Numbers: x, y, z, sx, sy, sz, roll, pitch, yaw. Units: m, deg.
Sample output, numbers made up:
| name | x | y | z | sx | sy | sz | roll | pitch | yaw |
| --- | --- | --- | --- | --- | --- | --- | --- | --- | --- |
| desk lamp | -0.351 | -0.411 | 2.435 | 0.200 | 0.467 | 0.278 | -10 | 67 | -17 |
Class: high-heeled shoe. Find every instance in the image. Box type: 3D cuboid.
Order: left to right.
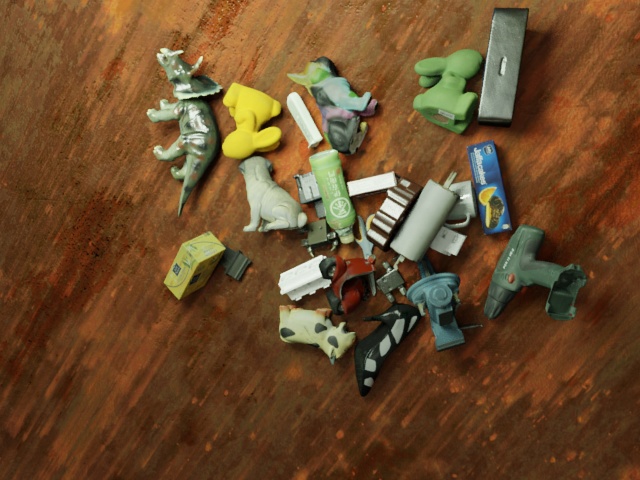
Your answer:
| name | x | y | z | sx | sy | sz | roll | pitch | yaw |
| --- | --- | --- | --- | --- | --- | --- | --- | --- | --- |
| high-heeled shoe | 0.164 | 0.265 | 1.293 | 0.145 | 0.086 | 0.248 | -2 | 113 | -11 |

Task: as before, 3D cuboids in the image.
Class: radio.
| name | x | y | z | sx | sy | sz | roll | pitch | yaw |
| --- | --- | --- | --- | --- | --- | --- | --- | --- | --- |
| radio | 0.383 | -0.353 | 1.130 | 0.073 | 0.131 | 0.229 | 10 | 96 | 17 |

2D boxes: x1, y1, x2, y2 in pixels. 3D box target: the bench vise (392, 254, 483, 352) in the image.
| name | x | y | z | sx | sy | sz | roll | pitch | yaw |
| --- | --- | --- | --- | --- | --- | --- | --- | --- | --- |
| bench vise | 0.257 | 0.117 | 1.202 | 0.129 | 0.223 | 0.241 | -24 | 56 | 14 |

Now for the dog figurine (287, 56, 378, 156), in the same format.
| name | x | y | z | sx | sy | sz | roll | pitch | yaw |
| --- | --- | --- | --- | --- | --- | --- | --- | --- | --- |
| dog figurine | 0.017 | -0.322 | 1.268 | 0.219 | 0.108 | 0.191 | 29 | 105 | 18 |

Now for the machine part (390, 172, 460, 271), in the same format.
| name | x | y | z | sx | sy | sz | roll | pitch | yaw |
| --- | --- | --- | --- | --- | --- | --- | --- | --- | --- |
| machine part | 0.224 | -0.040 | 1.152 | 0.079 | 0.079 | 0.243 | 32 | 103 | 13 |

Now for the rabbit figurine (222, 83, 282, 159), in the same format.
| name | x | y | z | sx | sy | sz | roll | pitch | yaw |
| --- | --- | --- | --- | --- | --- | --- | --- | --- | --- |
| rabbit figurine | -0.174 | -0.273 | 1.325 | 0.162 | 0.122 | 0.173 | 23 | 79 | -6 |

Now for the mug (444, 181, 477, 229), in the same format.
| name | x | y | z | sx | sy | sz | roll | pitch | yaw |
| --- | --- | --- | --- | --- | --- | --- | --- | --- | --- |
| mug | 0.293 | -0.072 | 1.201 | 0.107 | 0.080 | 0.109 | -7 | 62 | 24 |

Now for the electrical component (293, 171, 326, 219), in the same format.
| name | x | y | z | sx | sy | sz | roll | pitch | yaw |
| --- | --- | --- | --- | --- | --- | --- | --- | --- | --- |
| electrical component | -0.014 | -0.112 | 1.321 | 0.075 | 0.047 | 0.119 | -13 | 88 | 19 |

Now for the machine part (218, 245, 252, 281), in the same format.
| name | x | y | z | sx | sy | sz | roll | pitch | yaw |
| --- | --- | --- | --- | --- | --- | --- | --- | --- | --- |
| machine part | -0.251 | 0.043 | 1.413 | 0.139 | 0.039 | 0.084 | 37 | 107 | 11 |

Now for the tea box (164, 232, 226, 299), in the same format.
| name | x | y | z | sx | sy | sz | roll | pitch | yaw |
| --- | --- | --- | --- | --- | --- | --- | --- | --- | --- |
| tea box | -0.322 | 0.066 | 1.376 | 0.068 | 0.098 | 0.169 | 46 | 132 | 10 |

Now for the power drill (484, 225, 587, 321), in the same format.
| name | x | y | z | sx | sy | sz | roll | pitch | yaw |
| --- | --- | --- | --- | --- | --- | --- | --- | --- | --- |
| power drill | 0.442 | 0.094 | 1.118 | 0.086 | 0.207 | 0.231 | 13 | 101 | -16 |

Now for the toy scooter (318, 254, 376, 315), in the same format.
| name | x | y | z | sx | sy | sz | roll | pitch | yaw |
| --- | --- | --- | --- | --- | --- | --- | --- | --- | --- |
| toy scooter | 0.076 | 0.096 | 1.269 | 0.135 | 0.075 | 0.183 | -21 | 130 | -9 |

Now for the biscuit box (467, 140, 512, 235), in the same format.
| name | x | y | z | sx | sy | sz | roll | pitch | yaw |
| --- | --- | --- | --- | --- | --- | --- | --- | --- | --- |
| biscuit box | 0.374 | -0.115 | 1.187 | 0.063 | 0.059 | 0.202 | -12 | 90 | 18 |

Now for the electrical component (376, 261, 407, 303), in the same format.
| name | x | y | z | sx | sy | sz | roll | pitch | yaw |
| --- | --- | --- | --- | --- | --- | --- | --- | --- | --- |
| electrical component | 0.166 | 0.099 | 1.283 | 0.063 | 0.021 | 0.094 | -32 | 94 | 11 |

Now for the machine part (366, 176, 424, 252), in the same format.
| name | x | y | z | sx | sy | sz | roll | pitch | yaw |
| --- | --- | --- | --- | --- | --- | --- | --- | --- | --- |
| machine part | 0.168 | -0.055 | 1.200 | 0.056 | 0.179 | 0.179 | 33 | 103 | 16 |

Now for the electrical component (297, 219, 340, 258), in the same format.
| name | x | y | z | sx | sy | sz | roll | pitch | yaw |
| --- | --- | --- | --- | --- | --- | --- | --- | --- | --- |
| electrical component | -0.002 | -0.005 | 1.328 | 0.102 | 0.045 | 0.078 | -20 | 58 | 18 |

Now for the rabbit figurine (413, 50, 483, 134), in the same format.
| name | x | y | z | sx | sy | sz | roll | pitch | yaw |
| --- | --- | --- | --- | --- | --- | --- | --- | --- | --- |
| rabbit figurine | 0.290 | -0.343 | 1.189 | 0.159 | 0.121 | 0.170 | 23 | 83 | 22 |

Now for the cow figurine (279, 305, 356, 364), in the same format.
| name | x | y | z | sx | sy | sz | roll | pitch | yaw |
| --- | --- | --- | --- | --- | --- | --- | --- | --- | --- |
| cow figurine | -0.007 | 0.230 | 1.323 | 0.195 | 0.085 | 0.127 | 6 | 90 | 15 |

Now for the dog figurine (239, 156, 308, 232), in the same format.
| name | x | y | z | sx | sy | sz | roll | pitch | yaw |
| --- | --- | --- | --- | --- | --- | --- | --- | --- | --- |
| dog figurine | -0.112 | -0.118 | 1.316 | 0.172 | 0.121 | 0.190 | -3 | 89 | 14 |

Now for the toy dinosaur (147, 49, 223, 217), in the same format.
| name | x | y | z | sx | sy | sz | roll | pitch | yaw |
| --- | --- | --- | --- | --- | --- | --- | --- | --- | --- |
| toy dinosaur | -0.324 | -0.275 | 1.380 | 0.192 | 0.131 | 0.404 | -11 | 96 | 19 |
